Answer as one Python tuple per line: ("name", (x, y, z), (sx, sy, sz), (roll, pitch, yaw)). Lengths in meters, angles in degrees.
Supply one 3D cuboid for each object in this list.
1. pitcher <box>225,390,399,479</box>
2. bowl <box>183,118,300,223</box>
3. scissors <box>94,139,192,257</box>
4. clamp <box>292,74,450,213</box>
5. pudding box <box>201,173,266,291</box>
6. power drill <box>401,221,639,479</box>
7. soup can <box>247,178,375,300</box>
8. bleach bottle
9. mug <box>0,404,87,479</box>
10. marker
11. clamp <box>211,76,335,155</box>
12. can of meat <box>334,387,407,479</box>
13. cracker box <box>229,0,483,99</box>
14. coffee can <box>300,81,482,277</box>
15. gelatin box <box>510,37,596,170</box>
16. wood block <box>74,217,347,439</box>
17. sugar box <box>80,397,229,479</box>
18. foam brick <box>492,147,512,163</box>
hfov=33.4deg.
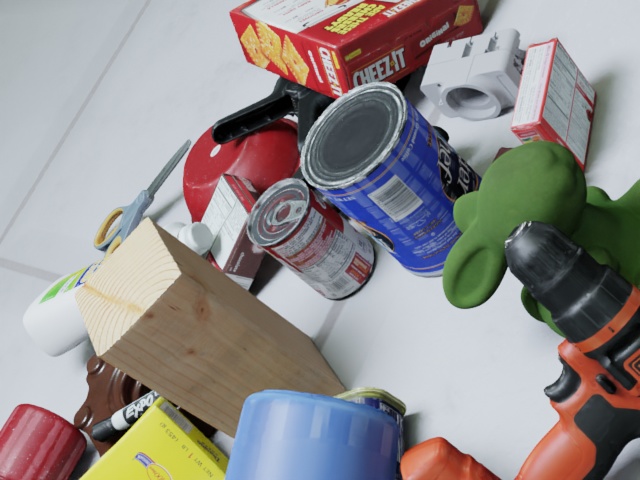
("pitcher", (-0.023, 0.228, 0.707), (0.149, 0.145, 0.243), (5, 74, 20))
("bowl", (-0.093, -0.078, 1.130), (0.162, 0.055, 0.162), (-26, 43, 27))
("scissors", (-0.199, -0.026, 1.187), (0.202, 0.016, 0.096), (-34, 47, 42))
("clamp", (0.027, -0.079, 1.026), (0.210, 0.036, 0.164), (-37, 30, 21))
("pudding box", (-0.089, 0.004, 1.041), (0.114, 0.039, 0.090), (-62, 33, 20))
("power drill", (0.139, 0.104, 0.668), (0.188, 0.184, 0.057), (-47, 1, 16))
("soup can", (-0.006, 0.001, 0.939), (0.069, 0.102, 0.068), (-26, 43, 28))
("bleach bottle", (-0.194, 0.038, 1.077), (0.251, 0.068, 0.102), (-28, 14, 38))
("mug", (-0.284, 0.219, 1.055), (0.081, 0.093, 0.117), (-64, 0, -30))
("marker", (-0.156, 0.148, 0.946), (0.121, 0.020, 0.020), (-31, 41, 20))
("clamp", (-0.032, -0.141, 1.093), (0.120, 0.039, 0.171), (12, 45, 20))
("can of meat", (0.017, 0.171, 0.814), (0.102, 0.057, 0.084), (-24, 47, 30))
("cracker box", (0.032, -0.219, 1.070), (0.164, 0.072, 0.214), (-32, 34, -18))
("coffee can", (0.066, -0.047, 0.876), (0.103, 0.140, 0.103), (-26, 44, 28))
("gelatin box", (0.188, -0.105, 0.858), (0.030, 0.073, 0.089), (-10, 53, 40))
("wood block", (-0.085, 0.086, 0.862), (0.090, 0.205, 0.091), (-45, 38, 6))
("sugar box", (-0.166, 0.228, 0.915), (0.176, 0.093, 0.048), (-46, -1, 4))
("foam brick", (0.157, -0.026, 0.841), (0.053, 0.051, 0.078), (11, 67, 49))
